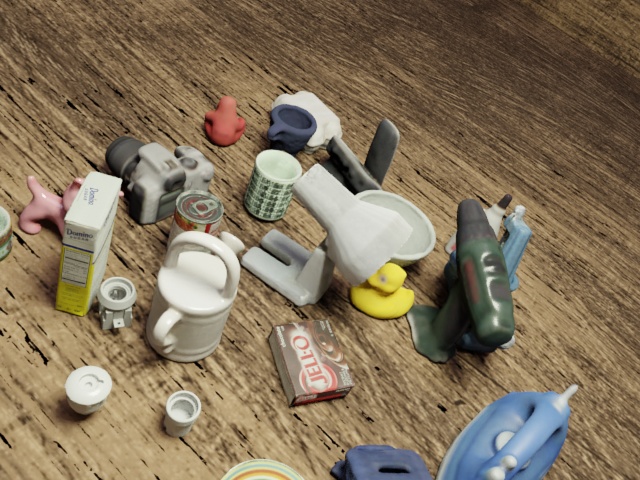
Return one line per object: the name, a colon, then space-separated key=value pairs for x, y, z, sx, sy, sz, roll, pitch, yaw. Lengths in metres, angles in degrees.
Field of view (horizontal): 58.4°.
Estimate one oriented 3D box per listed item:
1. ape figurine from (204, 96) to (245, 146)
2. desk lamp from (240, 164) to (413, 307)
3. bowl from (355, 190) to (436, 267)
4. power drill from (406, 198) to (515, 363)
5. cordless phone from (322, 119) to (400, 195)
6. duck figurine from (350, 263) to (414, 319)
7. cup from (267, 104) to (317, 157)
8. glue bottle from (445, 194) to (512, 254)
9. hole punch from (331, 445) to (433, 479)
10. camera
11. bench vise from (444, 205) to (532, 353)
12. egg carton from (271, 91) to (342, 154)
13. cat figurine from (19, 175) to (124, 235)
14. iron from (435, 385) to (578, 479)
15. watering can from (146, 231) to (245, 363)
ape figurine: x=-0.178 y=-0.230 z=1.080 sx=0.078 sy=0.092 sz=0.076 roll=20 pitch=42 yaw=-7
desk lamp: x=0.008 y=0.003 z=0.848 sx=0.203 sy=0.213 sz=0.118 roll=33 pitch=42 yaw=8
bowl: x=0.115 y=-0.007 z=1.016 sx=0.168 sy=0.074 sz=0.167 roll=14 pitch=43 yaw=-13
power drill: x=0.213 y=0.080 z=0.877 sx=0.076 sy=0.208 sz=0.229 roll=8 pitch=45 yaw=-19
cordless phone: x=0.084 y=-0.168 z=1.079 sx=0.094 sy=0.185 sz=0.147 roll=-16 pitch=56 yaw=-37
duck figurine: x=0.109 y=0.075 z=0.922 sx=0.105 sy=0.086 sz=0.077 roll=15 pitch=43 yaw=-13
cup: x=-0.068 y=-0.194 z=1.097 sx=0.091 sy=0.095 sz=0.118 roll=38 pitch=43 yaw=13
glue bottle: x=0.299 y=-0.020 z=1.047 sx=0.078 sy=0.173 sz=0.037 roll=41 pitch=44 yaw=16
hole punch: x=0.081 y=0.293 z=0.686 sx=0.109 sy=0.091 sz=0.101 roll=9 pitch=45 yaw=-19
camera: x=-0.263 y=-0.117 z=0.918 sx=0.136 sy=0.100 sz=0.143 roll=40 pitch=44 yaw=15
bench vise: x=0.292 y=0.066 z=0.923 sx=0.122 sy=0.219 sz=0.207 roll=-4 pitch=50 yaw=-29
egg carton: x=-0.029 y=-0.247 z=1.188 sx=0.107 sy=0.069 sz=0.150 roll=-23 pitch=61 yaw=-40
cat figurine: x=-0.347 y=-0.053 z=0.799 sx=0.128 sy=0.117 sz=0.067 roll=18 pitch=42 yaw=-9
iron: x=0.246 y=0.279 z=0.744 sx=0.259 sy=0.141 sz=0.118 roll=-26 pitch=63 yaw=-41
watering can: x=-0.155 y=0.057 z=0.728 sx=0.101 sy=0.194 sz=0.173 roll=14 pitch=43 yaw=-13
